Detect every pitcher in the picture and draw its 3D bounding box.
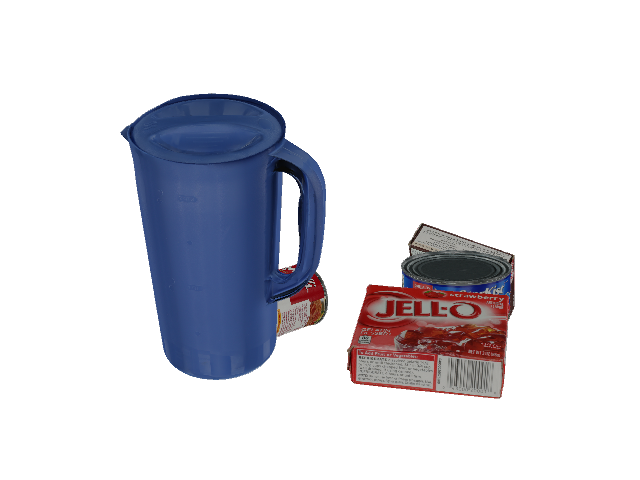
[{"bbox_3d":[-0.085,0.004,0.948,0.144,0.243,0.149,-13,34,-19],"label":"pitcher"}]

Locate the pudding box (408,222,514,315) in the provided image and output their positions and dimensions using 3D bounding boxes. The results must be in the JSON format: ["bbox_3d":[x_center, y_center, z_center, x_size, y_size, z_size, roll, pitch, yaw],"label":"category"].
[{"bbox_3d":[0.154,0.038,1.158,0.114,0.039,0.090,19,-36,25],"label":"pudding box"}]

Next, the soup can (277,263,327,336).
[{"bbox_3d":[-0.052,0.067,1.109,0.102,0.068,0.069,-15,10,-43],"label":"soup can"}]

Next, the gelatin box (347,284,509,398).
[{"bbox_3d":[0.065,0.057,0.632,0.089,0.030,0.073,5,28,10],"label":"gelatin box"}]

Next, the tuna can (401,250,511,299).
[{"bbox_3d":[0.106,0.035,0.834,0.086,0.034,0.086,-1,15,0],"label":"tuna can"}]
